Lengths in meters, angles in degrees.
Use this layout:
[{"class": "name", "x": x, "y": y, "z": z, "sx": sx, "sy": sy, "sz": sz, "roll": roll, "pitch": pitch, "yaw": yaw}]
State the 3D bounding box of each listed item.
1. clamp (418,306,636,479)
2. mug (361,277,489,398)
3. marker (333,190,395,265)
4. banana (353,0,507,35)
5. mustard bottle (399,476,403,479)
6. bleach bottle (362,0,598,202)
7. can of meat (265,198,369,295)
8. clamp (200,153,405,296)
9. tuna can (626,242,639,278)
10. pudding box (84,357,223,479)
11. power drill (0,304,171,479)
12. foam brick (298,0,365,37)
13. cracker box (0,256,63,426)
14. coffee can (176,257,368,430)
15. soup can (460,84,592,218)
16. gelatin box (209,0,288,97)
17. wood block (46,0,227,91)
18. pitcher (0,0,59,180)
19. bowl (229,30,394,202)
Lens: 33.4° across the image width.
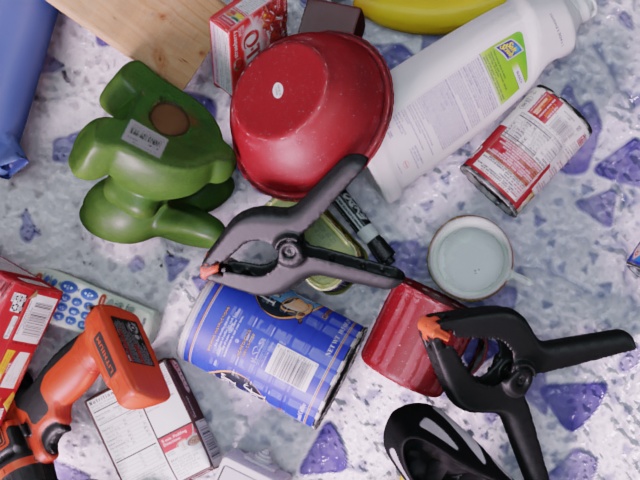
[{"class": "clamp", "x": 0.164, "y": 0.125, "z": 0.915, "sx": 0.209, "sy": 0.036, "sz": 0.164, "roll": 22, "pitch": 93, "yaw": -26}, {"class": "mug", "x": 0.098, "y": 0.090, "z": 0.950, "sx": 0.117, "sy": 0.093, "sz": 0.081, "roll": 23, "pitch": 95, "yaw": -27}, {"class": "marker", "x": 0.030, "y": -0.025, "z": 0.993, "sx": 0.020, "sy": 0.020, "sz": 0.121, "roll": -38, "pitch": 83, "yaw": 3}, {"class": "banana", "x": 0.132, "y": -0.224, "z": 0.987, "sx": 0.198, "sy": 0.037, "sz": 0.069, "roll": -17, "pitch": 67, "yaw": 4}, {"class": "mustard bottle", "x": 0.062, "y": 0.302, "z": 0.949, "sx": 0.096, "sy": 0.058, "sz": 0.191, "roll": 12, "pitch": 88, "yaw": 8}, {"class": "bleach bottle", "x": 0.139, "y": -0.142, "z": 0.958, "sx": 0.251, "sy": 0.102, "sz": 0.068, "roll": -33, "pitch": 38, "yaw": -2}, {"class": "can of meat", "x": -0.006, "y": 0.001, "z": 0.964, "sx": 0.057, "sy": 0.084, "sz": 0.102, "roll": -43, "pitch": 83, "yaw": 3}, {"class": "clamp", "x": -0.020, "y": -0.007, "z": 0.891, "sx": 0.171, "sy": 0.039, "sz": 0.120, "roll": -7, "pitch": 104, "yaw": 7}, {"class": "tuna can", "x": 0.309, "y": 0.030, "z": 0.921, "sx": 0.086, "sy": 0.086, "sz": 0.034, "roll": 34, "pitch": 92, "yaw": 8}, {"class": "pudding box", "x": -0.155, "y": 0.179, "z": 0.994, "sx": 0.090, "sy": 0.039, "sz": 0.113, "roll": -27, "pitch": 81, "yaw": 8}, {"class": "power drill", "x": -0.223, "y": 0.161, "z": 0.954, "sx": 0.188, "sy": 0.057, "sz": 0.184, "roll": -37, "pitch": 63, "yaw": 17}, {"class": "foam brick", "x": 0.006, "y": -0.177, "z": 0.990, "sx": 0.053, "sy": 0.051, "sz": 0.078, "roll": 15, "pitch": 88, "yaw": 9}, {"class": "cracker box", "x": -0.360, "y": 0.075, "z": 0.977, "sx": 0.214, "sy": 0.072, "sz": 0.164, "roll": 25, "pitch": 90, "yaw": 29}, {"class": "coffee can", "x": -0.042, "y": 0.092, "z": 0.953, "sx": 0.140, "sy": 0.102, "sz": 0.103, "roll": 27, "pitch": 90, "yaw": 8}, {"class": "soup can", "x": 0.184, "y": -0.080, "z": 0.953, "sx": 0.068, "sy": 0.068, "sz": 0.102, "roll": 43, "pitch": 91, "yaw": 8}, {"class": "gelatin box", "x": -0.063, "y": -0.181, "z": 0.969, "sx": 0.030, "sy": 0.089, "sz": 0.073, "roll": 38, "pitch": 62, "yaw": 22}, {"class": "wood block", "x": -0.191, "y": -0.230, "z": 0.941, "sx": 0.205, "sy": 0.091, "sz": 0.090, "roll": 33, "pitch": 91, "yaw": -34}, {"class": "pitcher", "x": -0.326, "y": -0.189, "z": 0.998, "sx": 0.149, "sy": 0.145, "sz": 0.243, "roll": 21, "pitch": 84, "yaw": -32}, {"class": "bowl", "x": -0.021, "y": -0.117, "z": 0.911, "sx": 0.162, "sy": 0.055, "sz": 0.162, "roll": -11, "pitch": 67, "yaw": 27}]
